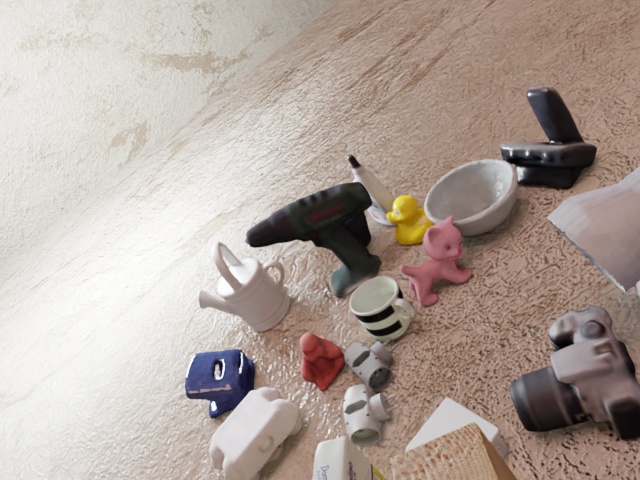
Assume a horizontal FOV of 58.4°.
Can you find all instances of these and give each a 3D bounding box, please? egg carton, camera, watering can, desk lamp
[{"bbox_3d":[-0.100,0.305,0.890,0.150,0.070,0.107,-48,33,-18],"label":"egg carton"},{"bbox_3d":[0.290,0.157,0.669,0.136,0.101,0.143,-24,34,20],"label":"camera"},{"bbox_3d":[-0.156,0.087,1.112,0.173,0.194,0.100,-42,32,-8],"label":"watering can"},{"bbox_3d":[0.394,-0.004,0.670,0.203,0.214,0.117,-33,32,7],"label":"desk lamp"}]

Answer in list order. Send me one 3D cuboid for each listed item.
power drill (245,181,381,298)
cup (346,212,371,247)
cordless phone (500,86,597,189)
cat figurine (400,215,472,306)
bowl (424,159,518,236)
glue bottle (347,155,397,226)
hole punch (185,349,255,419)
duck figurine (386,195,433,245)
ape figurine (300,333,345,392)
[{"bbox_3d":[0.010,0.004,1.045,0.229,0.209,0.075,-34,32,5],"label":"power drill"},{"bbox_3d":[0.049,-0.020,1.146,0.117,0.095,0.092,-13,38,33],"label":"cup"},{"bbox_3d":[0.366,-0.184,0.962,0.147,0.185,0.094,8,53,49],"label":"cordless phone"},{"bbox_3d":[0.186,0.025,0.930,0.128,0.118,0.067,-37,31,0],"label":"cat figurine"},{"bbox_3d":[0.272,-0.062,1.000,0.167,0.075,0.167,-25,33,18],"label":"bowl"},{"bbox_3d":[0.099,-0.101,1.128,0.037,0.173,0.077,-48,33,-18],"label":"glue bottle"},{"bbox_3d":[-0.177,0.245,1.025,0.101,0.091,0.108,-28,32,14],"label":"hole punch"},{"bbox_3d":[0.174,-0.048,1.068,0.104,0.086,0.077,-25,33,19],"label":"duck figurine"},{"bbox_3d":[-0.003,0.187,0.928,0.077,0.092,0.076,-22,34,22],"label":"ape figurine"}]
